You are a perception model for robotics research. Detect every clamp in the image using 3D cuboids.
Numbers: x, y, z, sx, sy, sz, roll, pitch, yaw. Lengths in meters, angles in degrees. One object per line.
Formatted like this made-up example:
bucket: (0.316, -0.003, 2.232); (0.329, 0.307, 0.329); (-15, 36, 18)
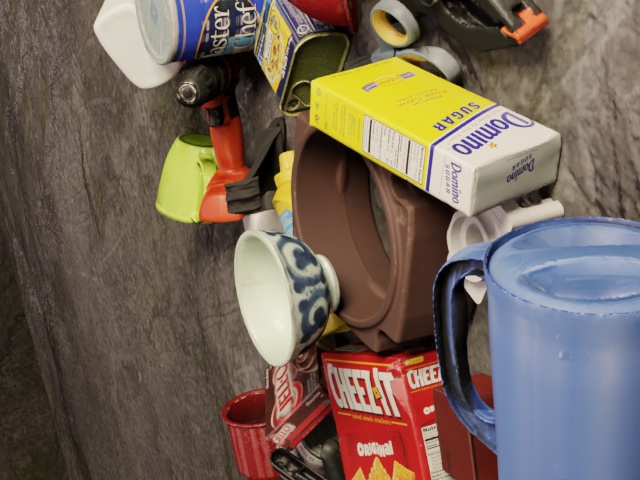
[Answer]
clamp: (0.028, 0.271, 1.103); (0.171, 0.039, 0.120); (45, 151, -2)
clamp: (0.082, -0.202, 0.784); (0.210, 0.036, 0.164); (39, 162, 47)

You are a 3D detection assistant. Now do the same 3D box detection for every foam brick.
foam brick: (0.132, 0.157, 0.887); (0.053, 0.051, 0.078); (15, 116, 63)

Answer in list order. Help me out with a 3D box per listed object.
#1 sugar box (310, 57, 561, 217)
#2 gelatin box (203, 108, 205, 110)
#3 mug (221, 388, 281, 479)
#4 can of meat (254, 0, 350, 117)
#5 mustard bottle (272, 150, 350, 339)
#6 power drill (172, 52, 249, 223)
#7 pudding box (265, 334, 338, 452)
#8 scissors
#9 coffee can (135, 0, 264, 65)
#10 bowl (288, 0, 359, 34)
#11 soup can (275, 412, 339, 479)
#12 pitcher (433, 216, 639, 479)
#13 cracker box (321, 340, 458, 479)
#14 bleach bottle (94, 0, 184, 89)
sugar box: (0.082, -0.082, 0.790); (0.176, 0.093, 0.048); (31, 132, 41)
gelatin box: (-0.144, -0.212, 1.298); (0.089, 0.030, 0.073); (54, 147, 40)
mug: (-0.056, 0.237, 1.285); (0.117, 0.093, 0.081); (1, 112, 28)
can of meat: (-0.021, -0.185, 1.028); (0.084, 0.057, 0.102); (62, 150, 32)
mustard bottle: (-0.007, 0.001, 1.084); (0.096, 0.058, 0.191); (126, 128, -76)
power drill: (-0.111, -0.118, 1.160); (0.184, 0.057, 0.188); (-65, -26, -64)
pudding box: (-0.019, 0.152, 1.120); (0.090, 0.039, 0.113); (-47, 22, 23)
scissors: (0.048, -0.167, 0.900); (0.096, 0.016, 0.202); (52, 167, -31)
coffee can: (-0.103, -0.236, 1.071); (0.103, 0.140, 0.103); (40, 137, 52)
bowl: (-0.007, -0.247, 0.881); (0.162, 0.055, 0.162); (-8, -90, -83)
soup can: (-0.006, 0.228, 1.185); (0.068, 0.068, 0.102); (66, 152, 21)
pitcher: (0.165, 0.113, 0.704); (0.149, 0.145, 0.243); (-122, 25, -62)
cracker box: (0.080, 0.203, 0.992); (0.164, 0.072, 0.214); (-9, 93, 64)
bleach bottle: (-0.184, -0.277, 1.214); (0.102, 0.068, 0.250); (52, -155, -29)
